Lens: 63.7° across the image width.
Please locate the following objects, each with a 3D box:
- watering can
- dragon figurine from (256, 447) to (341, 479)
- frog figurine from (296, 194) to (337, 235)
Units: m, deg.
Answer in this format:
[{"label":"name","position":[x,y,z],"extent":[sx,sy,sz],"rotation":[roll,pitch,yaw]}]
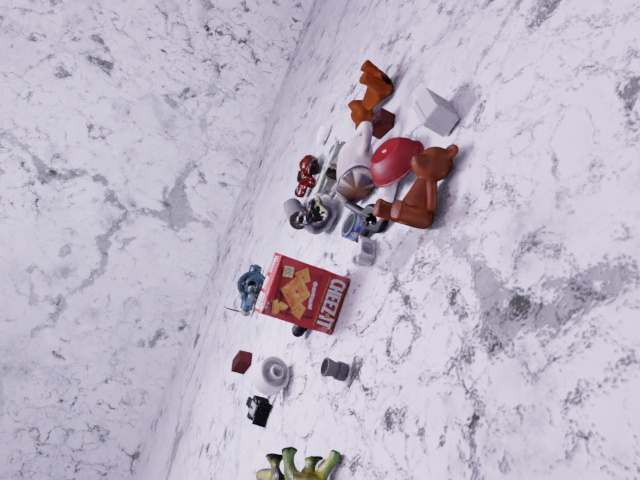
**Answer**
[{"label":"watering can","position":[0.094,-0.196,1.561],"extent":[0.339,0.104,0.230],"rotation":[113,165,-49]},{"label":"dragon figurine","position":[-0.050,0.586,1.100],"extent":[0.402,0.122,0.248],"rotation":[-48,35,47]},{"label":"frog figurine","position":[0.005,-0.086,1.706],"extent":[0.159,0.123,0.137],"rotation":[-3,-72,-71]}]
